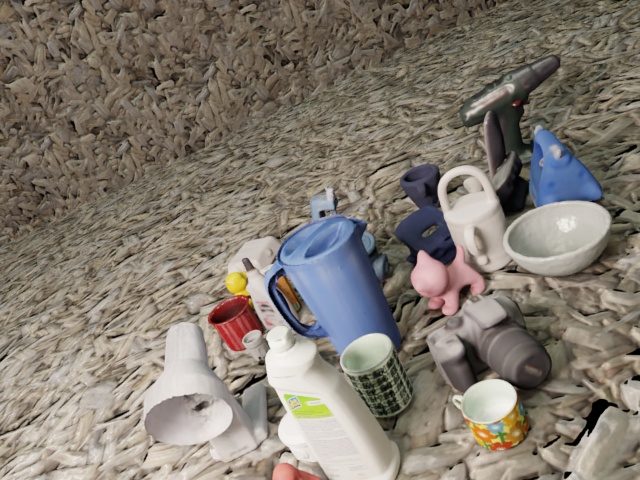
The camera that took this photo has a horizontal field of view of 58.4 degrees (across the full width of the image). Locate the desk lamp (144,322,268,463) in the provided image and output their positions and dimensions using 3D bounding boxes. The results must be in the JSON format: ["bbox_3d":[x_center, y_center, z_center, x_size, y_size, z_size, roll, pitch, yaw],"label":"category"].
[{"bbox_3d":[-0.173,0.242,0.876,0.118,0.214,0.203,-25,25,5],"label":"desk lamp"}]

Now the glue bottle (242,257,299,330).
[{"bbox_3d":[-0.109,0.104,1.124,0.078,0.173,0.037,-8,31,34],"label":"glue bottle"}]

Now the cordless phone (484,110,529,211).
[{"bbox_3d":[0.351,-0.155,1.157,0.094,0.185,0.148,-11,30,31],"label":"cordless phone"}]

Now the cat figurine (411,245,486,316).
[{"bbox_3d":[0.206,0.061,0.966,0.128,0.118,0.067,-36,27,-18],"label":"cat figurine"}]

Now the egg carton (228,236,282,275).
[{"bbox_3d":[-0.154,0.052,1.390,0.107,0.069,0.150,-11,29,30],"label":"egg carton"}]

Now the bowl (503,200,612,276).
[{"bbox_3d":[0.391,0.009,0.935,0.167,0.075,0.167,-22,26,11],"label":"bowl"}]

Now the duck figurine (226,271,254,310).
[{"bbox_3d":[-0.181,0.115,1.278,0.077,0.086,0.105,-11,29,30],"label":"duck figurine"}]

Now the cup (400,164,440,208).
[{"bbox_3d":[0.236,-0.105,1.279,0.091,0.095,0.117,-20,26,15],"label":"cup"}]

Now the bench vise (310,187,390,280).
[{"bbox_3d":[0.010,0.010,1.133,0.207,0.220,0.121,-21,26,13],"label":"bench vise"}]

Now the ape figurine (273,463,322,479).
[{"bbox_3d":[-0.033,0.322,0.729,0.078,0.092,0.076,-28,25,-3],"label":"ape figurine"}]

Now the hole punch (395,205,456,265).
[{"bbox_3d":[0.218,-0.007,1.115,0.109,0.091,0.100,-36,26,-18],"label":"hole punch"}]

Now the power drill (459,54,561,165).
[{"bbox_3d":[0.438,-0.276,1.275,0.229,0.209,0.075,-19,27,17],"label":"power drill"}]

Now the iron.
[{"bbox_3d":[0.449,-0.154,1.111,0.118,0.142,0.258,-20,26,15],"label":"iron"}]

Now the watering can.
[{"bbox_3d":[0.271,-0.049,1.020,0.101,0.194,0.172,-24,25,7],"label":"watering can"}]

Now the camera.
[{"bbox_3d":[0.237,0.147,0.790,0.143,0.101,0.136,-30,25,-5],"label":"camera"}]
